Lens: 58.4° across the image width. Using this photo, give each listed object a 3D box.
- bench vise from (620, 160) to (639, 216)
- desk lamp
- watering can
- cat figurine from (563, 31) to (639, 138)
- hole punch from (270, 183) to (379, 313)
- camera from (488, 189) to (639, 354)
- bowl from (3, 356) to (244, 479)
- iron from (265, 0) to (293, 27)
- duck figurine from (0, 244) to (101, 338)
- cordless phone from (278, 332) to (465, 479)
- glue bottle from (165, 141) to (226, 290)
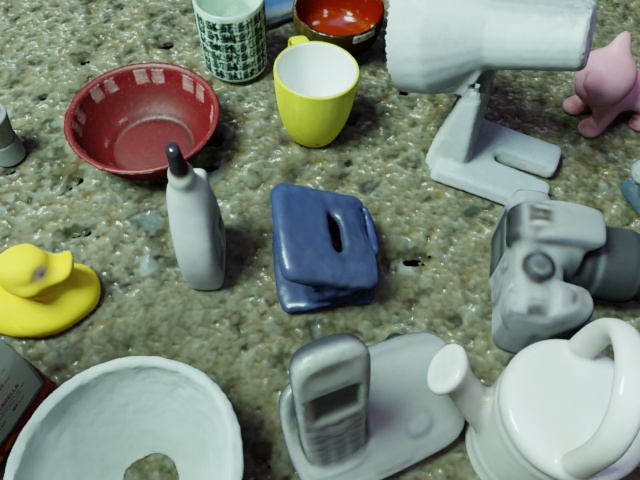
[{"bbox_3d":[0.401,-0.094,0.525,0.208,0.220,0.121,-33,64,-20],"label":"bench vise"},{"bbox_3d":[0.161,-0.154,0.560,0.203,0.213,0.118,22,60,12],"label":"desk lamp"},{"bbox_3d":[0.164,0.122,0.401,0.173,0.194,0.101,-3,58,-3],"label":"watering can"},{"bbox_3d":[0.329,-0.176,0.633,0.128,0.118,0.067,-12,59,-8],"label":"cat figurine"},{"bbox_3d":[0.005,0.002,0.532,0.101,0.091,0.108,-7,59,-5],"label":"hole punch"},{"bbox_3d":[0.230,0.026,0.517,0.136,0.101,0.143,9,58,4],"label":"camera"},{"bbox_3d":[-0.137,0.178,0.430,0.167,0.075,0.167,1,58,-1],"label":"bowl"},{"bbox_3d":[-0.054,-0.378,0.737,0.259,0.141,0.118,-28,63,-17],"label":"iron"},{"bbox_3d":[-0.258,0.038,0.507,0.104,0.086,0.077,-13,59,-9],"label":"duck figurine"},{"bbox_3d":[0.042,0.109,0.412,0.148,0.185,0.094,-21,61,-13],"label":"cordless phone"},{"bbox_3d":[-0.110,-0.026,0.498,0.037,0.173,0.078,-1,58,-2],"label":"glue bottle"}]
